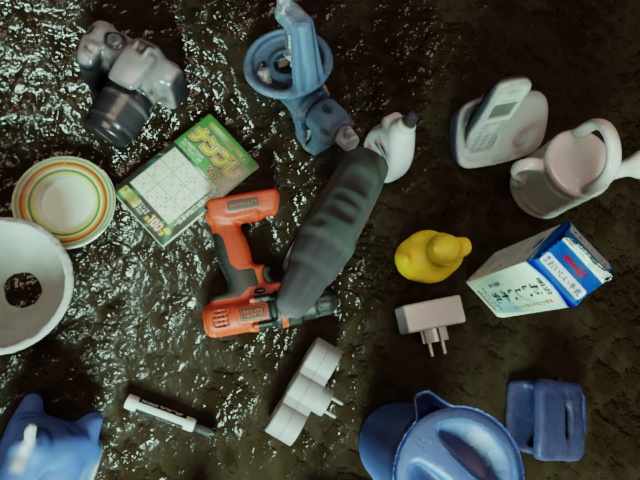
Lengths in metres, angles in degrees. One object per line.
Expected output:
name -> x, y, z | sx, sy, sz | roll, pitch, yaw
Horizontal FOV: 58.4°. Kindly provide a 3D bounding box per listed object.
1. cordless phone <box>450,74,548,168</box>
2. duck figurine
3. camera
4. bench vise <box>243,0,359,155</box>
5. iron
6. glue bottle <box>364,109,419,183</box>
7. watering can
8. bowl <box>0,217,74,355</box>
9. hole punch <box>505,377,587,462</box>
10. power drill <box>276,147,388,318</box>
cordless phone -> 0.269, -0.177, 0.802 | 0.148, 0.185, 0.094 | -15, 80, -11
duck figurine -> 0.160, 0.018, 0.796 | 0.104, 0.086, 0.077 | -10, 79, -10
camera -> -0.272, -0.208, 0.776 | 0.143, 0.100, 0.137 | 28, 76, -1
bench vise -> -0.011, -0.222, 0.754 | 0.207, 0.219, 0.121 | 34, 76, 1
iron -> -0.341, 0.312, 0.635 | 0.118, 0.141, 0.258 | 17, 76, -4
glue bottle -> 0.103, -0.137, 0.776 | 0.037, 0.173, 0.078 | -29, 83, -12
watering can -> 0.358, -0.104, 0.794 | 0.173, 0.194, 0.101 | -22, 82, -12
bowl -> -0.386, 0.060, 0.716 | 0.167, 0.074, 0.167 | 2, 78, -8
hole punch -> 0.313, 0.238, 0.768 | 0.101, 0.091, 0.109 | 6, 77, -6
power drill -> 0.007, 0.003, 0.715 | 0.075, 0.208, 0.230 | 27, 76, -1
